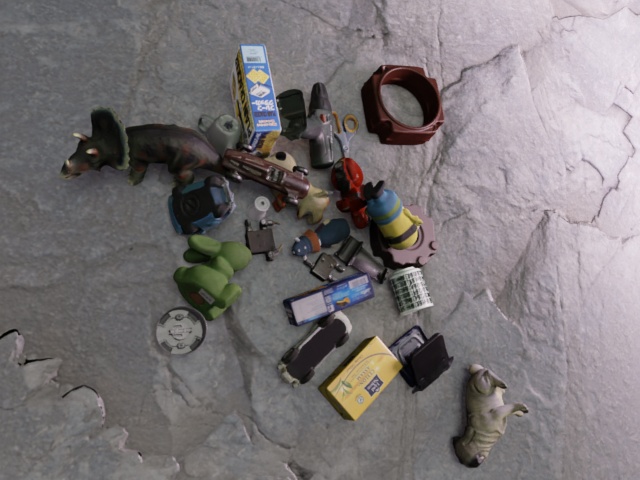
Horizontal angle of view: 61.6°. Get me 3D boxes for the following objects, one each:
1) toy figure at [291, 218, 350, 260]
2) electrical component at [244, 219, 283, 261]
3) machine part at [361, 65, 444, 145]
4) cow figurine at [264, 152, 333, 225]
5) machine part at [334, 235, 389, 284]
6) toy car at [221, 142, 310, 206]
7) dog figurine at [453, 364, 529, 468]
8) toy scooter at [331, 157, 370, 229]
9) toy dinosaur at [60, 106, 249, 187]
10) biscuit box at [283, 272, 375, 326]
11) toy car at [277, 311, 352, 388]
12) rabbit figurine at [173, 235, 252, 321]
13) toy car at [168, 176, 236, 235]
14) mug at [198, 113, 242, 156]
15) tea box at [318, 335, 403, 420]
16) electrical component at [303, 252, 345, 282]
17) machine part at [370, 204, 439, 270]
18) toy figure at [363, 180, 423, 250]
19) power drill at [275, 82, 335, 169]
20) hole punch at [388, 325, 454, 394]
[{"bbox_3d":[-0.002,-0.002,1.261,0.154,0.057,0.064,-25,77,-19],"label":"toy figure"},{"bbox_3d":[-0.128,-0.002,1.222,0.078,0.045,0.102,-1,75,-21],"label":"electrical component"},{"bbox_3d":[0.221,-0.359,1.429,0.201,0.087,0.201,-3,76,-19],"label":"machine part"},{"bbox_3d":[-0.057,-0.121,1.265,0.127,0.085,0.195,-32,86,-18],"label":"cow figurine"},{"bbox_3d":[0.106,0.051,1.294,0.139,0.039,0.084,39,60,-3],"label":"machine part"},{"bbox_3d":[-0.115,-0.145,1.179,0.202,0.053,0.089,23,81,-17],"label":"toy car"},{"bbox_3d":[0.361,0.408,1.255,0.190,0.121,0.172,-37,54,-8],"label":"dog figurine"},{"bbox_3d":[0.068,-0.116,1.278,0.075,0.135,0.184,-19,82,20],"label":"toy scooter"},{"bbox_3d":[-0.322,-0.188,1.129,0.405,0.192,0.131,-1,77,-19],"label":"toy dinosaur"},{"bbox_3d":[0.022,0.131,1.214,0.203,0.063,0.059,-18,93,-20],"label":"biscuit box"},{"bbox_3d":[-0.010,0.238,1.188,0.202,0.056,0.073,-42,98,-24],"label":"toy car"},{"bbox_3d":[-0.225,0.063,1.150,0.159,0.121,0.170,36,48,1],"label":"rabbit figurine"},{"bbox_3d":[-0.243,-0.077,1.167,0.103,0.162,0.109,-8,78,-67],"label":"toy car"},{"bbox_3d":[-0.226,-0.250,1.227,0.109,0.107,0.081,42,64,-6],"label":"mug"},{"bbox_3d":[0.090,0.305,1.196,0.098,0.068,0.169,48,64,-1],"label":"tea box"},{"bbox_3d":[0.009,0.061,1.264,0.094,0.021,0.063,34,66,-7],"label":"electrical component"},{"bbox_3d":[0.208,-0.010,1.338,0.179,0.056,0.179,6,72,-17],"label":"machine part"},{"bbox_3d":[0.160,-0.054,1.240,0.089,0.082,0.180,-49,123,-10],"label":"toy figure"},{"bbox_3d":[-0.029,-0.291,1.279,0.086,0.207,0.232,-8,84,18],"label":"power drill"},{"bbox_3d":[0.232,0.273,1.256,0.142,0.092,0.115,-34,117,-27],"label":"hole punch"}]
